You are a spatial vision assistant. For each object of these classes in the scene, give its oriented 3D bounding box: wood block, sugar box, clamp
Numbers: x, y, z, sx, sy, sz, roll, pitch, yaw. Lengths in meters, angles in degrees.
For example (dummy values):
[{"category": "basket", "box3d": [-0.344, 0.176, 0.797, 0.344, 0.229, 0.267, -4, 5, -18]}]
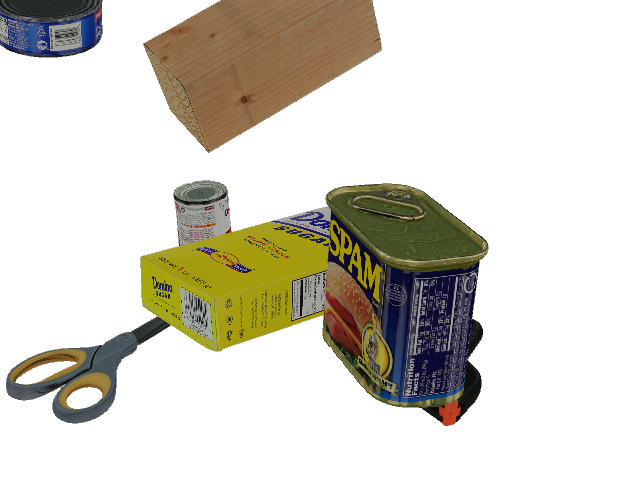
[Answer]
[{"category": "wood block", "box3d": [-0.053, -0.189, 1.044, 0.206, 0.091, 0.090, -32, 50, -13]}, {"category": "sugar box", "box3d": [-0.029, 0.021, 0.758, 0.175, 0.048, 0.093, -19, 30, -36]}, {"category": "clamp", "box3d": [0.126, 0.124, 1.072, 0.120, 0.039, 0.171, -9, 30, -9]}]

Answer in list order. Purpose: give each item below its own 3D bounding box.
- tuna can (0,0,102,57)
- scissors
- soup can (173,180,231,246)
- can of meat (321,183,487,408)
[{"category": "tuna can", "box3d": [-0.214, -0.176, 0.837, 0.086, 0.034, 0.086, 4, 35, -3]}, {"category": "scissors", "box3d": [-0.162, 0.100, 0.898, 0.201, 0.016, 0.096, -18, 39, -34]}, {"category": "soup can", "box3d": [-0.144, -0.015, 1.316, 0.068, 0.102, 0.068, -2, 26, 1]}, {"category": "can of meat", "box3d": [0.039, 0.027, 0.553, 0.057, 0.084, 0.102, -6, 25, -20]}]
